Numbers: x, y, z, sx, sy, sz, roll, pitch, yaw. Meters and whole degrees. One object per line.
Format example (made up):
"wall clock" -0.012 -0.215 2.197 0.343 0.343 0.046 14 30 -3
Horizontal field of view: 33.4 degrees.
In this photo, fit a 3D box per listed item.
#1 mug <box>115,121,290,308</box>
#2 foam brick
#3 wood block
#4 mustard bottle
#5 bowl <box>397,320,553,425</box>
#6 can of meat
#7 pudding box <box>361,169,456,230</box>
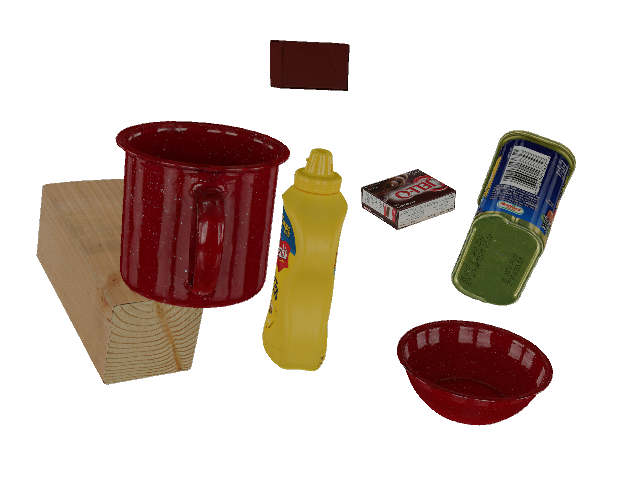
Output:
"mug" -0.064 -0.010 0.573 0.093 0.081 0.117 2 20 -15
"foam brick" -0.012 -0.191 1.165 0.078 0.051 0.053 0 12 -16
"wood block" -0.197 0.032 1.027 0.090 0.091 0.206 -6 36 -31
"mustard bottle" -0.012 0.012 0.948 0.058 0.192 0.096 6 20 -9
"bowl" 0.157 0.145 1.114 0.162 0.055 0.162 4 24 -2
"can of meat" 0.137 -0.013 0.767 0.057 0.083 0.102 22 -36 8
"pudding box" 0.130 -0.062 1.580 0.113 0.039 0.090 -21 35 -28
